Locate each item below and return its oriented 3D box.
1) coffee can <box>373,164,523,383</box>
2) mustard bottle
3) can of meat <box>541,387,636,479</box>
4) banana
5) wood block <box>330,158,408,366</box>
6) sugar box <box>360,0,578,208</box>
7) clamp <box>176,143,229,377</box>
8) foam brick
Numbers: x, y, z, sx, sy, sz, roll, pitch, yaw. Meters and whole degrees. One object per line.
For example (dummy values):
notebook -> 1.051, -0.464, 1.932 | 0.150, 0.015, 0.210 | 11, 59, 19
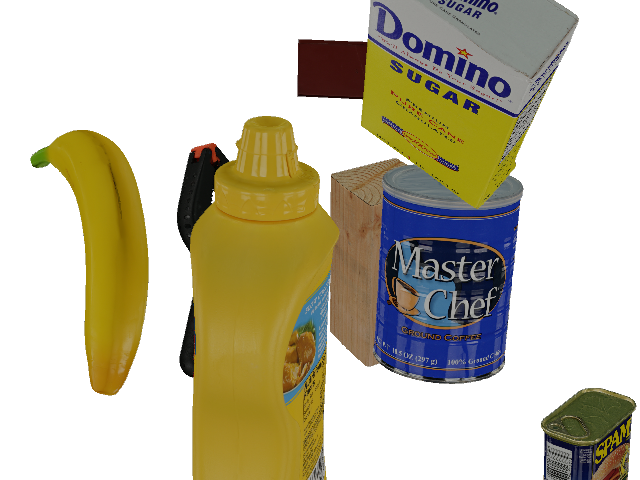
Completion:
coffee can -> 0.094, 0.022, 0.802 | 0.103, 0.140, 0.103 | 2, 19, -1
mustard bottle -> -0.023, 0.043, 0.442 | 0.058, 0.192, 0.096 | 8, 24, 11
can of meat -> 0.248, 0.197, 0.991 | 0.058, 0.084, 0.101 | 14, 26, 39
banana -> -0.130, -0.004, 0.634 | 0.037, 0.198, 0.070 | 9, -48, -35
wood block -> 0.069, 0.025, 1.204 | 0.090, 0.206, 0.090 | -15, 32, -25
sugar box -> 0.070, -0.085, 0.567 | 0.093, 0.048, 0.176 | 36, -12, 12
clamp -> -0.081, 0.012, 1.016 | 0.036, 0.210, 0.164 | -8, 0, 41
foam brick -> 0.016, -0.162, 1.011 | 0.078, 0.051, 0.053 | 3, 14, 0
